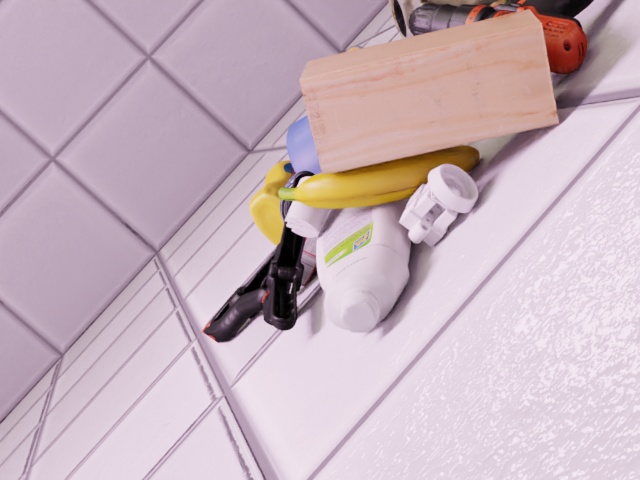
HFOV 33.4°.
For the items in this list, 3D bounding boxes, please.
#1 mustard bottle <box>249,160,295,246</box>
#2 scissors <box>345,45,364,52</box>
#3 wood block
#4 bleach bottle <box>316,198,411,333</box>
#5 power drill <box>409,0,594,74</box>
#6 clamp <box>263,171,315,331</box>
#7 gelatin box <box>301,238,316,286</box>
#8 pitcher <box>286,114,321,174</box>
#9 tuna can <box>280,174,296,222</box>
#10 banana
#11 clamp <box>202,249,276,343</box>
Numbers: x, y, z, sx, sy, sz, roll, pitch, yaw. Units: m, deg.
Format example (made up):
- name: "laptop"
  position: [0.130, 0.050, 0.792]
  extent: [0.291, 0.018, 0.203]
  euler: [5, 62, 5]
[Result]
- name: "mustard bottle"
  position: [-0.033, -0.057, 1.419]
  extent: [0.058, 0.096, 0.191]
  euler: [-43, 11, 24]
- name: "scissors"
  position: [0.042, -0.154, 1.114]
  extent: [0.096, 0.016, 0.202]
  euler: [-54, 30, -1]
- name: "wood block"
  position: [0.094, -0.130, 0.939]
  extent: [0.206, 0.090, 0.090]
  euler: [-12, 18, 8]
- name: "bleach bottle"
  position: [0.035, 0.019, 0.960]
  extent: [0.103, 0.068, 0.250]
  euler: [-40, 14, 19]
- name: "power drill"
  position: [0.203, -0.239, 1.047]
  extent: [0.185, 0.057, 0.187]
  euler: [21, 57, 33]
- name: "clamp"
  position: [-0.034, 0.026, 1.122]
  extent: [0.210, 0.036, 0.164]
  euler: [120, 161, -76]
- name: "gelatin box"
  position: [-0.008, 0.001, 1.234]
  extent: [0.089, 0.030, 0.073]
  euler: [-61, 7, 14]
- name: "pitcher"
  position: [0.086, -0.130, 1.166]
  extent: [0.243, 0.149, 0.144]
  euler: [-36, -20, 35]
- name: "tuna can"
  position: [-0.005, -0.042, 1.282]
  extent: [0.086, 0.086, 0.033]
  euler: [-43, 12, 20]
- name: "banana"
  position: [0.063, -0.059, 0.974]
  extent: [0.197, 0.037, 0.070]
  euler: [-10, 24, -12]
- name: "clamp"
  position: [-0.086, 0.068, 1.322]
  extent: [0.172, 0.039, 0.120]
  euler: [-37, 12, 44]
